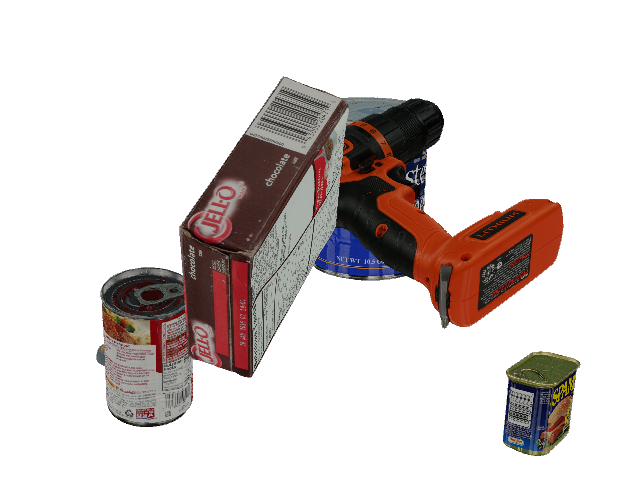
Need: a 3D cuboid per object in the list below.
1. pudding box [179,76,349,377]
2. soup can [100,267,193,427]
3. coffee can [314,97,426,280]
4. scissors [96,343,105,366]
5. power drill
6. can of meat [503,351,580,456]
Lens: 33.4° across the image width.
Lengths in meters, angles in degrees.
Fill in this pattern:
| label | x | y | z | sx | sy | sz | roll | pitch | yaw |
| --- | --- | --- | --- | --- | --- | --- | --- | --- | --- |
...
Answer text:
| label | x | y | z | sx | sy | sz | roll | pitch | yaw |
| --- | --- | --- | --- | --- | --- | --- | --- | --- | --- |
| pudding box | -0.025 | -0.006 | 0.500 | 0.039 | 0.090 | 0.113 | 21 | 50 | 13 |
| soup can | -0.129 | 0.081 | 0.806 | 0.068 | 0.102 | 0.068 | 3 | 29 | -2 |
| coffee can | 0.042 | -0.048 | 0.943 | 0.103 | 0.140 | 0.103 | 1 | 19 | -1 |
| scissors | -0.140 | 0.131 | 1.162 | 0.201 | 0.016 | 0.096 | 1 | 26 | -21 |
| power drill | 0.069 | -0.027 | 0.734 | 0.184 | 0.057 | 0.188 | -34 | 45 | -30 |
| can of meat | 0.239 | 0.177 | 1.160 | 0.058 | 0.084 | 0.101 | 12 | 16 | 31 |
